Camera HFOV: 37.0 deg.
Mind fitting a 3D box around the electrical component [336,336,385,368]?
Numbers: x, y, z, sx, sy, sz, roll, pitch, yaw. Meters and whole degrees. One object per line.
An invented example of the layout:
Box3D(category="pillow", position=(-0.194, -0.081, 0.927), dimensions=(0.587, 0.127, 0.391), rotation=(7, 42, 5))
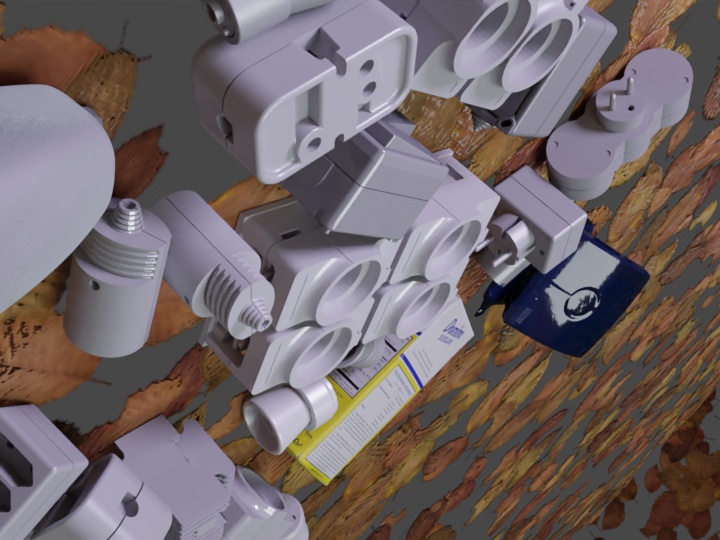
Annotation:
Box3D(category="electrical component", position=(-0.006, 0.051, 0.775), dimensions=(0.044, 0.044, 0.065), rotation=(-48, 160, 5))

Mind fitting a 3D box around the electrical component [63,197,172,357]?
Box3D(category="electrical component", position=(-0.116, -0.001, 0.516), dimensions=(0.043, 0.043, 0.081), rotation=(-24, 147, -40))

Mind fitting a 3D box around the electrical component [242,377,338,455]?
Box3D(category="electrical component", position=(-0.050, 0.100, 0.774), dimensions=(0.055, 0.045, 0.045), rotation=(-31, 151, -31))

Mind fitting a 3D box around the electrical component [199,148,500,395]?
Box3D(category="electrical component", position=(0.000, 0.000, 0.682), dimensions=(0.186, 0.060, 0.105), rotation=(-22, 146, -43))

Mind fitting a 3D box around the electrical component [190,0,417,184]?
Box3D(category="electrical component", position=(-0.028, -0.092, 0.498), dimensions=(0.095, 0.059, 0.053), rotation=(-35, 153, -24))

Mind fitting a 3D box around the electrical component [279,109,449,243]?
Box3D(category="electrical component", position=(0.003, -0.059, 0.596), dimensions=(0.061, 0.062, 0.096), rotation=(-54, 154, 17))

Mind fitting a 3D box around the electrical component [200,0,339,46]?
Box3D(category="electrical component", position=(-0.037, -0.124, 0.460), dimensions=(0.065, 0.044, 0.044), rotation=(-32, 152, -17))

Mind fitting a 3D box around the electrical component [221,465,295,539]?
Box3D(category="electrical component", position=(-0.094, 0.189, 0.833), dimensions=(0.055, 0.050, 0.089), rotation=(-47, 156, 3))

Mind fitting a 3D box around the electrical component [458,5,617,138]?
Box3D(category="electrical component", position=(0.100, -0.124, 0.650), dimensions=(0.061, 0.062, 0.096), rotation=(-7, 135, -55))

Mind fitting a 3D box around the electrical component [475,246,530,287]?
Box3D(category="electrical component", position=(0.123, -0.014, 0.884), dimensions=(0.046, 0.040, 0.040), rotation=(-44, 156, 10))

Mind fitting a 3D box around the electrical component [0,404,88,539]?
Box3D(category="electrical component", position=(-0.182, 0.111, 0.581), dimensions=(0.065, 0.047, 0.077), rotation=(-49, 169, 5))

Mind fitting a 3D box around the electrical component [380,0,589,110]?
Box3D(category="electrical component", position=(0.093, -0.171, 0.546), dimensions=(0.186, 0.060, 0.105), rotation=(-50, 156, 23))

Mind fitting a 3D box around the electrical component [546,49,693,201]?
Box3D(category="electrical component", position=(0.199, -0.120, 0.826), dimensions=(0.138, 0.052, 0.073), rotation=(-43, 155, -9))

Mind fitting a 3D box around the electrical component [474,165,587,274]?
Box3D(category="electrical component", position=(0.121, -0.029, 0.824), dimensions=(0.077, 0.066, 0.047), rotation=(-35, 153, -23))

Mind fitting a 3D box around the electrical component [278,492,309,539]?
Box3D(category="electrical component", position=(-0.069, 0.220, 0.927), dimensions=(0.045, 0.045, 0.055), rotation=(-38, 154, -19))

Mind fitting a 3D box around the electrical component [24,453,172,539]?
Box3D(category="electrical component", position=(-0.157, 0.154, 0.616), dimensions=(0.095, 0.059, 0.053), rotation=(-30, -160, 32))

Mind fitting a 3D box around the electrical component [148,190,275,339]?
Box3D(category="electrical component", position=(-0.073, 0.001, 0.543), dimensions=(0.043, 0.081, 0.043), rotation=(-36, 154, -21))
